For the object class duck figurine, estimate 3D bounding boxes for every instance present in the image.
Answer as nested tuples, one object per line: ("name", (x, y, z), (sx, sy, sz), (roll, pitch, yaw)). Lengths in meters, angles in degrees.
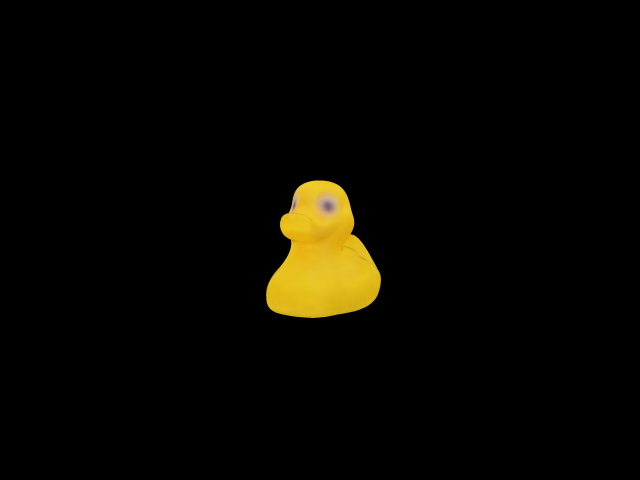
("duck figurine", (0.004, 0.001, 0.400), (0.077, 0.086, 0.105), (4, 8, 28))
